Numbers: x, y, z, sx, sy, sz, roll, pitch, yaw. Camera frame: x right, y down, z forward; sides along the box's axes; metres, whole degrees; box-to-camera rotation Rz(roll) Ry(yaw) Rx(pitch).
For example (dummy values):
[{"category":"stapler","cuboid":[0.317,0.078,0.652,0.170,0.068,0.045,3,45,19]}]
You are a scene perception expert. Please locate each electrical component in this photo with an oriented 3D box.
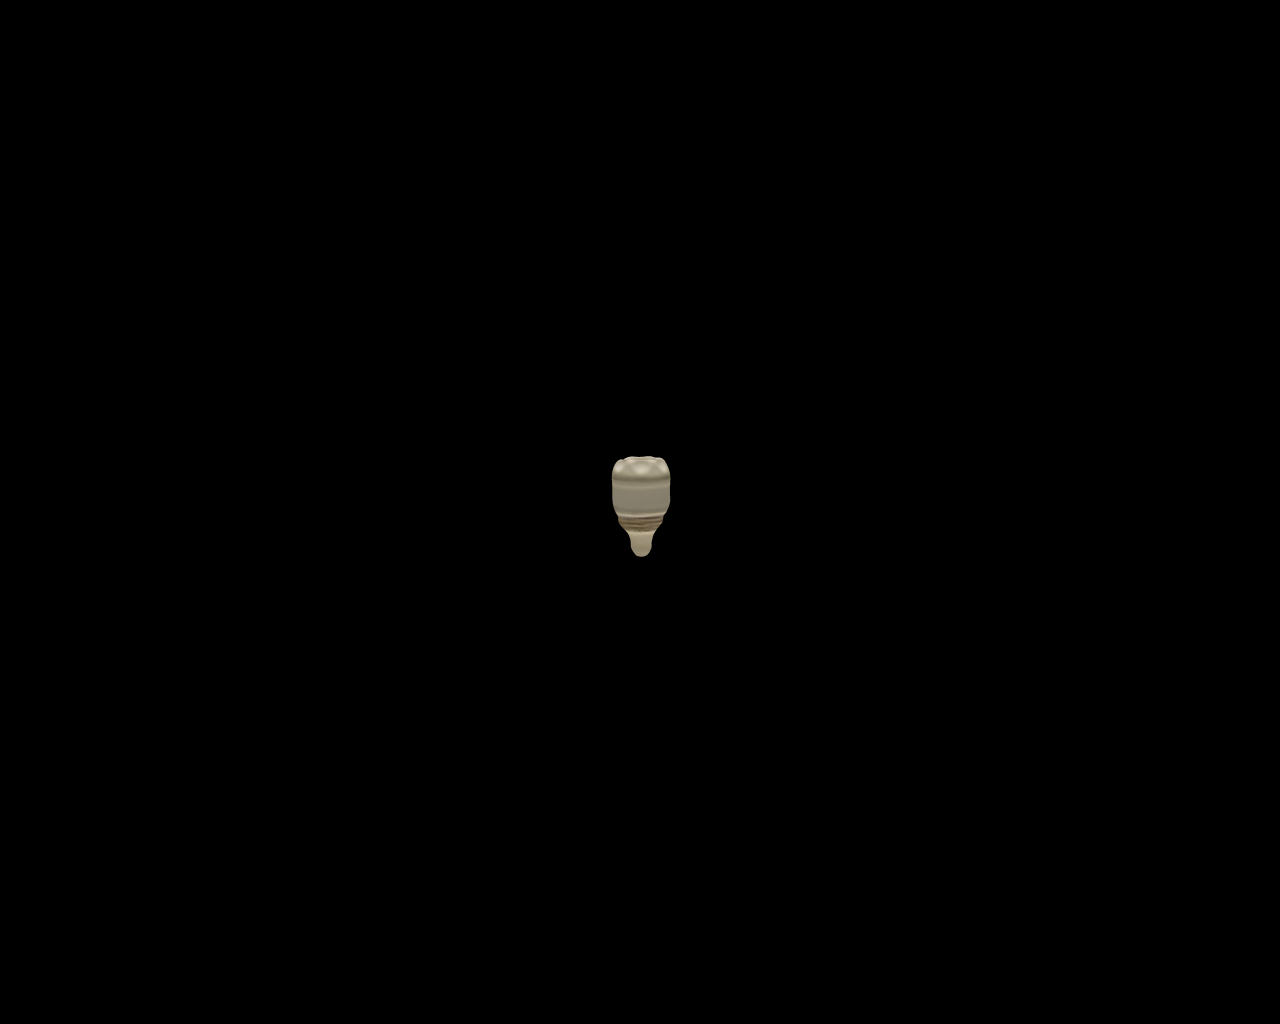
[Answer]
[{"category":"electrical component","cuboid":[0.001,-0.003,0.650,0.035,0.061,0.035,0,9,0]}]
